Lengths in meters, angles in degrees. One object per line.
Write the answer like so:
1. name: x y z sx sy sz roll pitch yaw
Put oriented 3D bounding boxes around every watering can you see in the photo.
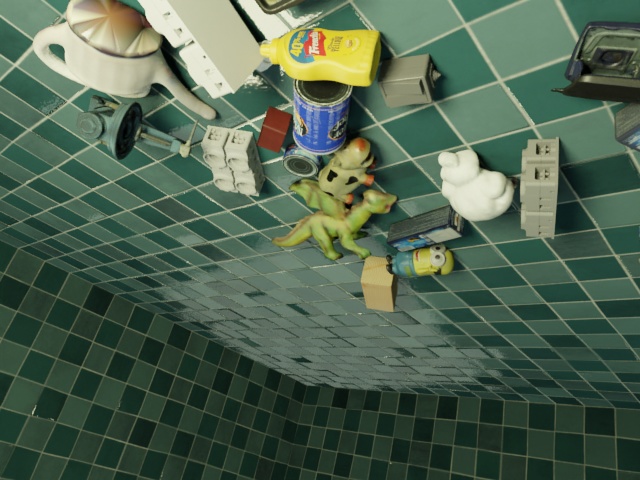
1. watering can: -0.341 -0.326 0.955 0.347 0.106 0.221 13 159 -22

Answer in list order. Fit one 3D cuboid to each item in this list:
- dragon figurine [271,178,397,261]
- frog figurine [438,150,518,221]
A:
1. dragon figurine: 0.004 -0.066 1.309 0.409 0.125 0.238 -2 131 27
2. frog figurine: 0.299 -0.108 1.011 0.158 0.123 0.138 25 173 -43
